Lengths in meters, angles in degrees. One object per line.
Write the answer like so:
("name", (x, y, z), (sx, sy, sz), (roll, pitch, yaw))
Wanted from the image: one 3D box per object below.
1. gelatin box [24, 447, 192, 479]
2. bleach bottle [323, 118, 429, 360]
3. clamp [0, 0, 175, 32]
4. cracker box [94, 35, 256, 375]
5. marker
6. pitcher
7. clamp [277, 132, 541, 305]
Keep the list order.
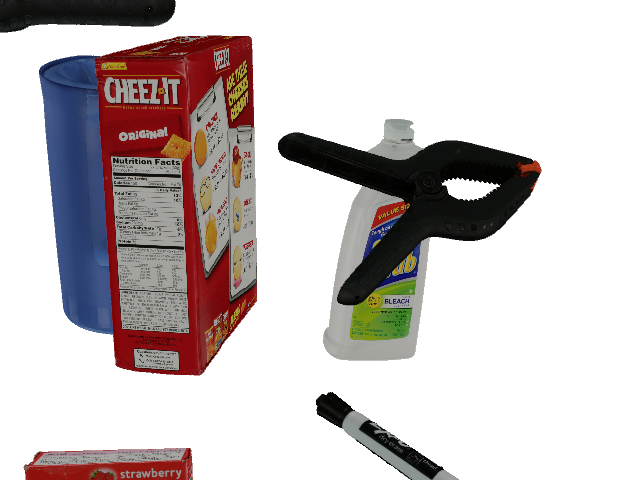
("gelatin box", (-0.114, 0.153, 0.581), (0.089, 0.073, 0.030), (-2, 5, 0))
("bleach bottle", (0.063, -0.001, 1.115), (0.102, 0.251, 0.068), (1, 18, -11))
("clamp", (-0.174, -0.142, 0.607), (0.171, 0.039, 0.120), (-5, 23, -12))
("cracker box", (-0.097, -0.032, 0.763), (0.072, 0.214, 0.164), (2, 15, 11))
("marker", (0.043, 0.138, 0.721), (0.121, 0.020, 0.020), (31, 18, 32))
("pitcher", (-0.183, -0.038, 0.959), (0.145, 0.243, 0.148), (21, 28, 37))
("clamp", (0.082, -0.027, 0.851), (0.209, 0.164, 0.036), (-5, -34, -12))
